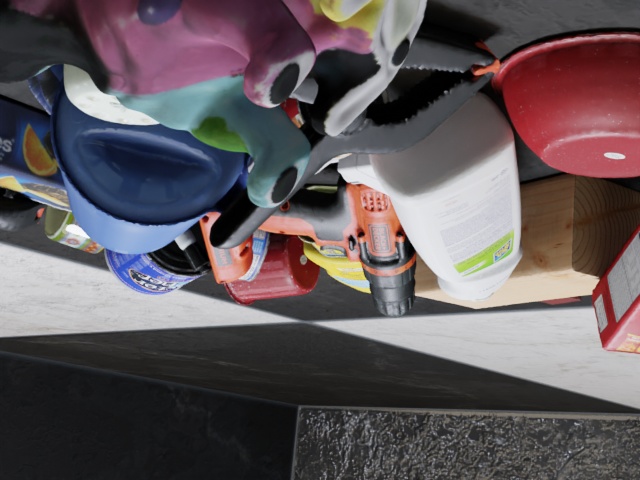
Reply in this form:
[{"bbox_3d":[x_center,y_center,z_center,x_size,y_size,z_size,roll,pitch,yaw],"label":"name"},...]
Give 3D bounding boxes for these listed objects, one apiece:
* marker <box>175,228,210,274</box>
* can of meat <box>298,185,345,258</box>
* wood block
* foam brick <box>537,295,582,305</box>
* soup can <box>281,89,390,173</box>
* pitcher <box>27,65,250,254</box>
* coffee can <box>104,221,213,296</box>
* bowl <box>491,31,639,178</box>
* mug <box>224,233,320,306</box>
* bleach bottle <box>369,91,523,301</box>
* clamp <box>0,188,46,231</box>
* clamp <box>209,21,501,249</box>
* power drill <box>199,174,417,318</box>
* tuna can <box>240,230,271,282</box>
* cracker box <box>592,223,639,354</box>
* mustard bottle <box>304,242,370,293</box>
[{"bbox_3d":[-0.138,-0.021,0.990,0.020,0.121,0.020,-33,175,-3],"label":"marker"},{"bbox_3d":[0.034,-0.015,1.050,0.102,0.057,0.084,2,168,14],"label":"can of meat"},{"bbox_3d":[0.188,0.006,0.996,0.090,0.090,0.207,14,164,-33],"label":"wood block"},{"bbox_3d":[0.228,0.021,1.072,0.051,0.078,0.053,11,168,-21],"label":"foam brick"},{"bbox_3d":[-0.003,-0.083,0.751,0.068,0.068,0.102,11,167,-21],"label":"soup can"},{"bbox_3d":[-0.142,-0.065,0.802,0.144,0.149,0.243,-7,173,-15],"label":"pitcher"},{"bbox_3d":[-0.153,-0.003,1.079,0.102,0.103,0.140,11,166,-21],"label":"coffee can"},{"bbox_3d":[0.194,-0.080,0.708,0.162,0.055,0.162,5,167,1],"label":"bowl"},{"bbox_3d":[-0.057,0.014,1.171,0.082,0.093,0.117,-7,126,27],"label":"mug"},{"bbox_3d":[0.109,-0.012,0.844,0.102,0.068,0.250,-27,150,-2],"label":"bleach bottle"},{"bbox_3d":[-0.303,-0.034,0.906,0.171,0.039,0.120,11,-154,-42],"label":"clamp"},{"bbox_3d":[0.009,-0.076,0.660,0.209,0.036,0.164,-13,134,-12],"label":"clamp"},{"bbox_3d":[-0.006,0.001,0.970,0.188,0.057,0.184,-1,132,11],"label":"power drill"},{"bbox_3d":[-0.079,-0.003,1.086,0.033,0.086,0.086,12,165,-20],"label":"tuna can"},{"bbox_3d":[0.331,0.010,0.825,0.164,0.072,0.214,8,139,-11],"label":"cracker box"},{"bbox_3d":[0.051,0.021,1.186,0.096,0.058,0.191,-3,165,15],"label":"mustard bottle"}]
